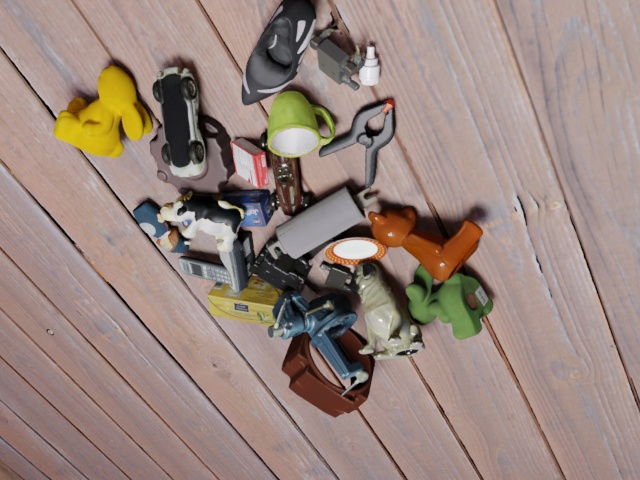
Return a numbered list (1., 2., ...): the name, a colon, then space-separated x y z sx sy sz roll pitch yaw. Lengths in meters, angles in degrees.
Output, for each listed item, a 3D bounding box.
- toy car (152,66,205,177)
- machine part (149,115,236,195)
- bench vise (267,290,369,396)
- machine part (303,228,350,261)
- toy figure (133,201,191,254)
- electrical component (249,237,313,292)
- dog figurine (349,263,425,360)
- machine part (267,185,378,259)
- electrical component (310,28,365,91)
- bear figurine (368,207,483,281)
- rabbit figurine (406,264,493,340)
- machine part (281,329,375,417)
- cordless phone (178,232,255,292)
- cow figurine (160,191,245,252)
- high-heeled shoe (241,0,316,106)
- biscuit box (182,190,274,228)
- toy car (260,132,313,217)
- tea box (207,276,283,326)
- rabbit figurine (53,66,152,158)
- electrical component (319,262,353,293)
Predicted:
1. toy car: -0.260 -0.218 0.999 0.074 0.056 0.201 -2 101 15
2. machine part: -0.259 -0.170 1.093 0.180 0.056 0.179 8 126 11
3. bench vise: 0.010 0.205 1.141 0.241 0.223 0.129 53 123 24
4. machine part: -0.002 -0.003 1.147 0.084 0.039 0.139 36 126 -16
5. toy figure: -0.365 -0.021 1.239 0.154 0.058 0.064 53 161 -24
6. electrical component: -0.090 0.064 1.187 0.115 0.058 0.134 33 152 -4
7. dog figurine: 0.147 0.149 1.156 0.121 0.190 0.172 -21 147 24
8. machine part: 0.001 -0.035 1.066 0.243 0.079 0.079 -29 114 13
9. electrical component: 0.031 -0.303 0.894 0.102 0.045 0.078 41 171 20
10. bear figurine: 0.196 -0.013 1.045 0.196 0.132 0.120 40 171 23
11. rabbit figurine: 0.244 0.134 1.124 0.170 0.121 0.159 -23 113 46
12. machine part: 0.025 0.286 1.247 0.201 0.201 0.087 34 126 -8
13. cordless phone: -0.246 0.035 1.226 0.184 0.089 0.146 9 128 17
14. cow figurine: -0.239 -0.052 1.088 0.167 0.068 0.098 23 123 -3
15. high-heeled shoe: -0.082 -0.294 0.887 0.086 0.145 0.248 35 126 -8
16. biscuit box: -0.202 -0.066 1.148 0.203 0.059 0.062 0 125 18
17. toy car: -0.066 -0.128 1.066 0.089 0.053 0.201 4 125 11
18. tea box: -0.166 0.138 1.265 0.170 0.098 0.068 10 127 13
19. rabbit figurine: -0.414 -0.250 1.051 0.162 0.122 0.173 32 110 -10
20. electrical component: 0.039 0.084 1.207 0.094 0.021 0.063 23 129 -2
